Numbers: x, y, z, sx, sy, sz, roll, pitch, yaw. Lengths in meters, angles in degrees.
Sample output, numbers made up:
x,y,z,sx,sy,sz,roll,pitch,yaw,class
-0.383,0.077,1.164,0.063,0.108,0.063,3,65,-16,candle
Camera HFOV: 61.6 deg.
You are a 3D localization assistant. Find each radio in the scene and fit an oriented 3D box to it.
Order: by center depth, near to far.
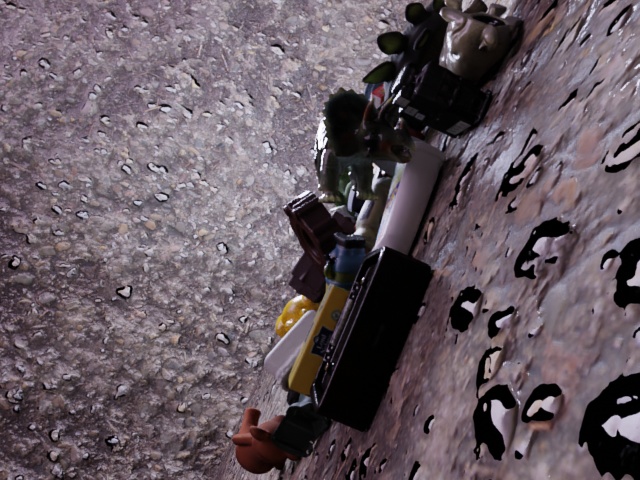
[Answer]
x,y,z,sx,sy,sz,roll,pitch,yaw,class
0.063,0.127,0.732,0.131,0.073,0.229,151,144,-82,radio

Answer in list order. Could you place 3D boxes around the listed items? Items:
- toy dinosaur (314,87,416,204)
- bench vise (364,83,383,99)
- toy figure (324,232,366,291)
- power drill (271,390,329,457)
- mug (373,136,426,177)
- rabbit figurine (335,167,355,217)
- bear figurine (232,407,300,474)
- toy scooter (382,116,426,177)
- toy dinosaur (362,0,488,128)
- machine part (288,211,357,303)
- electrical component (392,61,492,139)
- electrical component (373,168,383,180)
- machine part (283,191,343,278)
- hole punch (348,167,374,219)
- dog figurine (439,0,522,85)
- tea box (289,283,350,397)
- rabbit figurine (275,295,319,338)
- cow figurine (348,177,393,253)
x,y,z,sx,sy,sz,roll,pitch,yaw,class
0.044,-0.173,0.978,0.405,0.131,0.192,-127,37,-74,toy dinosaur
0.181,-0.349,1.277,0.223,0.128,0.241,-46,15,-17,bench vise
0.044,0.081,0.905,0.089,0.082,0.180,-53,-31,-73,toy figure
-0.021,0.285,0.971,0.232,0.086,0.207,-62,-2,27,power drill
0.153,-0.159,1.012,0.109,0.107,0.081,116,176,-71,mug
0.094,-0.104,1.386,0.159,0.121,0.170,38,-138,-52,rabbit figurine
-0.100,0.383,1.056,0.195,0.120,0.132,-59,4,47,bear figurine
0.177,-0.204,1.201,0.184,0.075,0.135,-77,12,-85,toy scooter
0.173,-0.318,1.007,0.198,0.105,0.470,-23,-35,-35,toy dinosaur
0.029,0.040,1.210,0.201,0.087,0.201,-55,-13,7,machine part
0.178,-0.215,0.823,0.115,0.134,0.058,165,129,-83,electrical component
0.150,-0.129,1.328,0.075,0.048,0.119,121,173,-65,electrical component
-0.002,-0.003,1.023,0.056,0.179,0.179,-32,-3,-12,machine part
0.104,-0.109,1.221,0.116,0.092,0.142,-42,10,5,hole punch
0.230,-0.268,0.860,0.172,0.121,0.190,-66,-12,-53,dog figurine
0.027,0.163,0.831,0.068,0.098,0.169,180,112,-86,tea box
-0.023,0.218,1.246,0.162,0.122,0.173,125,154,-43,rabbit figurine
0.108,-0.031,1.057,0.127,0.085,0.195,63,-129,-87,cow figurine
